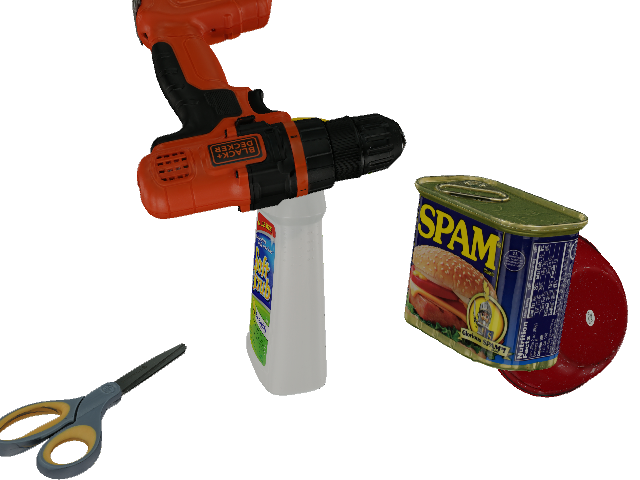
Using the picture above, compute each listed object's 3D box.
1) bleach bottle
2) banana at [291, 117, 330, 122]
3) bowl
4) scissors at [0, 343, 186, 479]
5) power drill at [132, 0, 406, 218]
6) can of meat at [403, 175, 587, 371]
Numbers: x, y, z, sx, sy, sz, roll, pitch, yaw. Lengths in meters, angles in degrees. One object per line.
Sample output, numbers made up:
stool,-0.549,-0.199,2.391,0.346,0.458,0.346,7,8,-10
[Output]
bleach bottle,-0.029,0.013,0.958,0.068,0.251,0.103,-7,32,-15
banana,-0.023,-0.099,1.117,0.197,0.037,0.070,-7,49,-42
bowl,0.231,0.069,0.991,0.161,0.162,0.055,0,1,-27
scissors,-0.169,0.139,0.871,0.201,0.016,0.096,-18,37,-36
power drill,-0.049,-0.109,0.754,0.184,0.188,0.057,-12,-31,-10
can of meat,0.093,0.016,0.593,0.057,0.084,0.102,-5,20,-32
